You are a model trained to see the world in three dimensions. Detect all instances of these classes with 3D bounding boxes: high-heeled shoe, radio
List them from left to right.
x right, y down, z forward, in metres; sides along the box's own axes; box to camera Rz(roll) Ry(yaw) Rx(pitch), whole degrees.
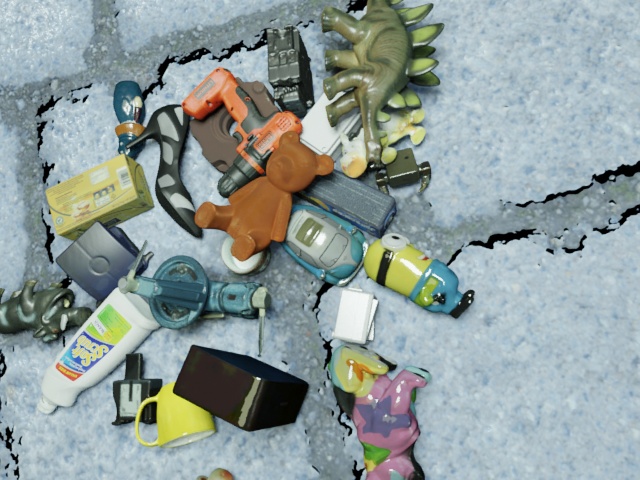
[{"bbox_3d":[-0.245,-0.132,0.987,0.145,0.086,0.248,-34,85,-20],"label":"high-heeled shoe"},{"bbox_3d":[-0.109,0.217,0.795,0.131,0.229,0.073,19,79,18],"label":"radio"}]

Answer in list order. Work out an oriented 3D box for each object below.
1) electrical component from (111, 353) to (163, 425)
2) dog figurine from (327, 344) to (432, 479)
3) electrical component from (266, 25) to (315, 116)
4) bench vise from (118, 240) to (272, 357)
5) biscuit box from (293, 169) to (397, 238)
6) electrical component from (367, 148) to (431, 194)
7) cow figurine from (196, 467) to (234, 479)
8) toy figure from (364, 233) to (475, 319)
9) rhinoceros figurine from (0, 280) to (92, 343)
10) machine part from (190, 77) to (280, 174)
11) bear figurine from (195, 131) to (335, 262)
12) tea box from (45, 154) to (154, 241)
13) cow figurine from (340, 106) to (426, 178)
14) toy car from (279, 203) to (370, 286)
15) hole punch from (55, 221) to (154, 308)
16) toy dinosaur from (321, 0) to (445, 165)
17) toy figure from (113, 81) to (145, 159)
[{"bbox_3d":[-0.314,0.254,0.919,0.075,0.047,0.119,-7,76,9],"label":"electrical component"},{"bbox_3d":[0.078,0.285,0.808,0.192,0.108,0.219,18,85,13],"label":"dog figurine"},{"bbox_3d":[-0.050,-0.289,0.947,0.058,0.114,0.134,-8,77,14],"label":"electrical component"},{"bbox_3d":[-0.202,0.087,0.845,0.224,0.240,0.128,14,85,30],"label":"bench vise"},{"bbox_3d":[0.030,-0.077,0.914,0.203,0.059,0.063,28,81,16],"label":"biscuit box"},{"bbox_3d":[0.137,-0.111,0.912,0.102,0.045,0.078,-18,47,4],"label":"electrical component"},{"bbox_3d":[-0.196,0.449,0.838,0.127,0.085,0.195,26,82,21],"label":"cow figurine"},{"bbox_3d":[0.153,0.060,0.853,0.180,0.082,0.089,37,85,13],"label":"toy figure"},{"bbox_3d":[-0.508,0.130,0.971,0.190,0.073,0.112,-5,76,11],"label":"rhinoceros figurine"},{"bbox_3d":[-0.149,-0.207,0.981,0.179,0.056,0.179,-2,79,11],"label":"machine part"},{"bbox_3d":[-0.079,-0.074,0.833,0.120,0.132,0.196,42,106,15],"label":"bear figurine"},{"bbox_3d":[-0.408,-0.076,0.997,0.170,0.068,0.098,-22,74,7],"label":"tea box"},{"bbox_3d":[0.089,-0.174,0.903,0.167,0.068,0.098,-34,46,-13],"label":"cow figurine"},{"bbox_3d":[-0.002,-0.003,0.885,0.162,0.103,0.109,35,86,14],"label":"toy car"},{"bbox_3d":[-0.388,0.038,0.961,0.142,0.092,0.116,-43,78,-4],"label":"hole punch"},{"bbox_3d":[0.102,-0.325,0.900,0.199,0.105,0.471,0,64,2],"label":"toy dinosaur"},{"bbox_3d":[-0.362,-0.225,1.025,0.058,0.064,0.154,-2,81,-28],"label":"toy figure"}]
